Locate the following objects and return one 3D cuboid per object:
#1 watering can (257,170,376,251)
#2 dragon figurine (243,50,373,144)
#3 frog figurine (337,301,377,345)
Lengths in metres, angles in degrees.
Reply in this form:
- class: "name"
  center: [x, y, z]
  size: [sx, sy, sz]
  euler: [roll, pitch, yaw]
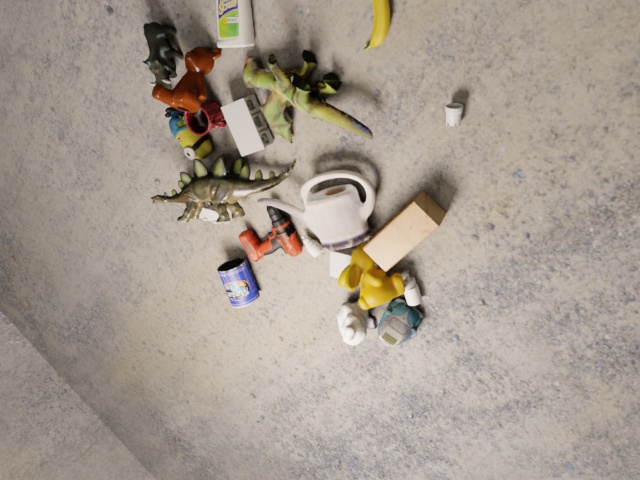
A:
- class: "watering can"
  center: [0.004, -0.073, 1.442]
  size: [0.346, 0.106, 0.222]
  euler: [-13, 108, 26]
- class: "dragon figurine"
  center: [-0.059, -0.353, 1.369]
  size: [0.411, 0.124, 0.238]
  euler: [47, 145, 3]
- class: "frog figurine"
  center: [0.092, 0.258, 1.534]
  size: [0.123, 0.162, 0.135]
  euler: [13, 121, 26]
